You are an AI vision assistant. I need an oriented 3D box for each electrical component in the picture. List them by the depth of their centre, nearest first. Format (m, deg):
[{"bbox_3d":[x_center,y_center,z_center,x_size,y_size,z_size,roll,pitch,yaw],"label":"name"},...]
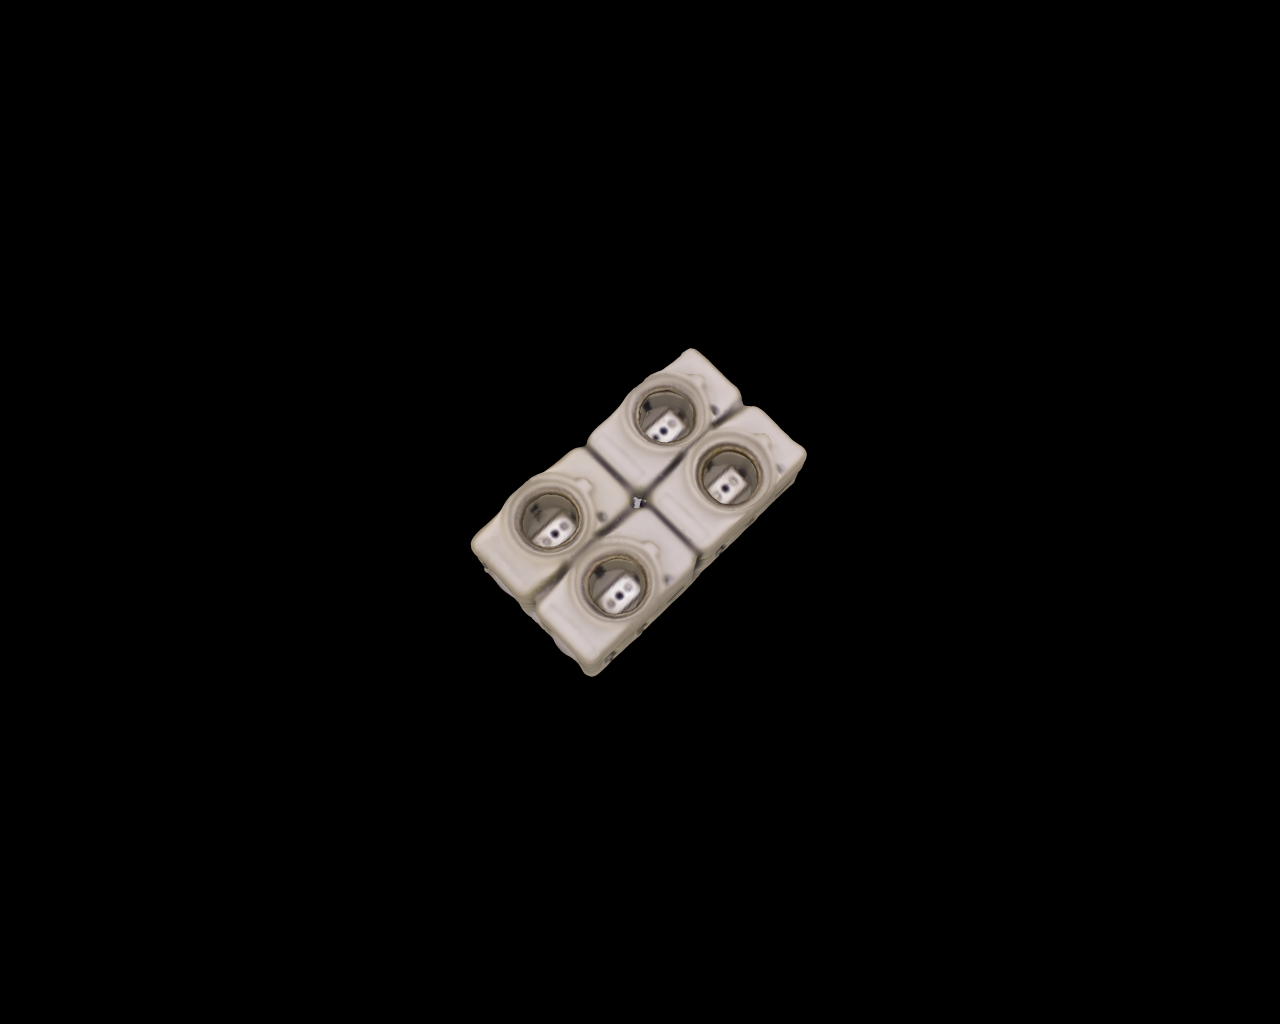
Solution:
[{"bbox_3d":[0.001,-0.003,0.650,0.186,0.105,0.060,-43,-12,-11],"label":"electrical component"}]
